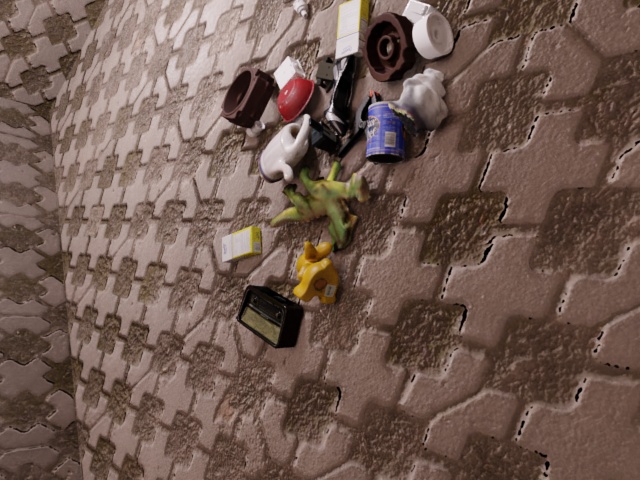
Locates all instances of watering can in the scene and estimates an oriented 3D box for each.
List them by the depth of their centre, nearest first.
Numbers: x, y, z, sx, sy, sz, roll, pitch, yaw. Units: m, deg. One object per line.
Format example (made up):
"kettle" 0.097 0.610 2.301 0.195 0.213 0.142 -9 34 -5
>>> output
"watering can" -0.112 -0.252 1.577 0.220 0.103 0.356 -40 26 41

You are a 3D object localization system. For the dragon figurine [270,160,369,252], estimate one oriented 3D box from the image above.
"dragon figurine" 0.005 -0.075 1.492 0.402 0.122 0.247 -48 59 39

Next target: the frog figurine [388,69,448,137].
"frog figurine" 0.265 -0.351 1.276 0.160 0.137 0.122 -48 2 -3
